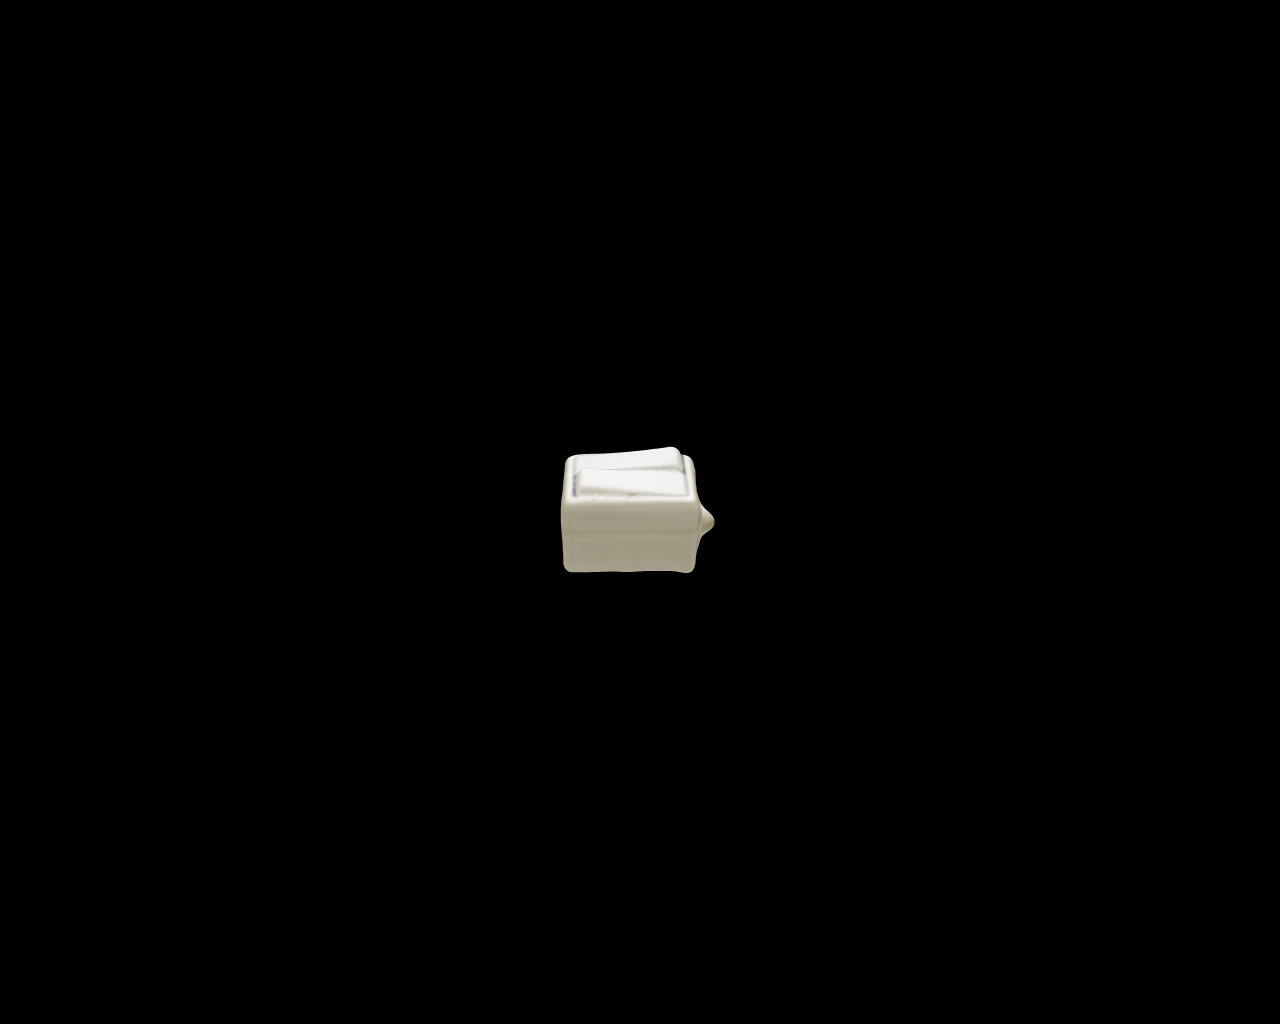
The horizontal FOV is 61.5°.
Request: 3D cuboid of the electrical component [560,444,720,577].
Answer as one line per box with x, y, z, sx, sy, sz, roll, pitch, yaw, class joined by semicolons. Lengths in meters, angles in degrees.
0.001;-0.003;0.650;0.096;0.061;0.062;0;32;0;electrical component
